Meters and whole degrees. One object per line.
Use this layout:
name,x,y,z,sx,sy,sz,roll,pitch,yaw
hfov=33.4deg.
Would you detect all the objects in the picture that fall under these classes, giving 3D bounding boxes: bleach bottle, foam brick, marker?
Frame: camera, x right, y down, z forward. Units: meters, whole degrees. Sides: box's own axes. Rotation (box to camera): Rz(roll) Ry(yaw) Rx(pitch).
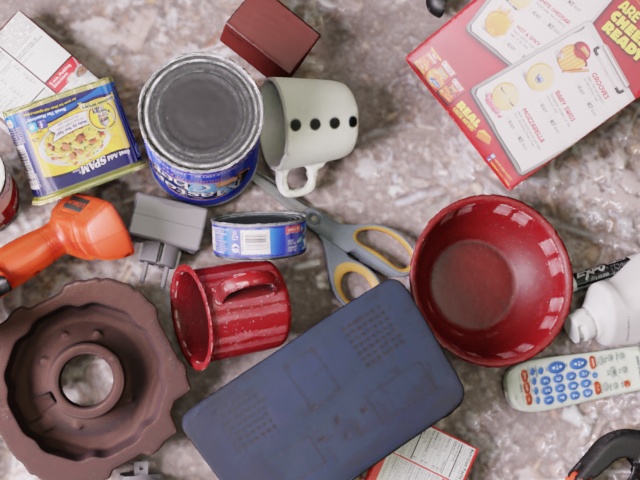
bleach bottle,0.349,0.032,1.033,0.250,0.068,0.102,-22,125,-12
foam brick,-0.047,-0.190,1.001,0.078,0.053,0.051,39,77,-5
marker,0.265,0.038,1.051,0.121,0.020,0.020,-16,86,-13

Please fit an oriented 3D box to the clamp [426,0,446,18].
clamp,0.126,-0.334,1.061,0.164,0.036,0.210,-38,94,-16

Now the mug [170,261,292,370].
mug,-0.073,0.056,0.930,0.081,0.117,0.093,-9,64,-27

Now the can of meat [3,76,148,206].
can of meat,-0.211,-0.086,0.916,0.102,0.058,0.084,-23,103,-22

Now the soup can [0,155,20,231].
soup can,-0.295,-0.044,0.906,0.068,0.102,0.068,2,81,-10

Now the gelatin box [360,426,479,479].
gelatin box,0.092,0.208,0.989,0.089,0.030,0.073,27,77,-7

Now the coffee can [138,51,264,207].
coffee can,-0.102,-0.092,0.927,0.102,0.140,0.103,1,81,-5

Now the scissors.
scissors,-0.007,0.001,1.003,0.201,0.016,0.096,22,82,-4

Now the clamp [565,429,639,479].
clamp,0.320,0.206,1.030,0.171,0.039,0.120,-4,83,-12

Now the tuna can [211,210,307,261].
tuna can,-0.054,-0.005,0.957,0.086,0.086,0.034,-4,100,-12

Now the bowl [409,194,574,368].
bowl,0.154,0.040,1.009,0.162,0.055,0.162,2,82,-13

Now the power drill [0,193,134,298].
power drill,-0.250,0.030,0.873,0.187,0.185,0.057,-31,114,-25

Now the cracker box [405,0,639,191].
cracker box,0.213,-0.174,0.988,0.214,0.072,0.164,-38,91,24

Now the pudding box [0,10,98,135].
pudding box,-0.257,-0.136,0.959,0.113,0.039,0.090,40,78,-2
